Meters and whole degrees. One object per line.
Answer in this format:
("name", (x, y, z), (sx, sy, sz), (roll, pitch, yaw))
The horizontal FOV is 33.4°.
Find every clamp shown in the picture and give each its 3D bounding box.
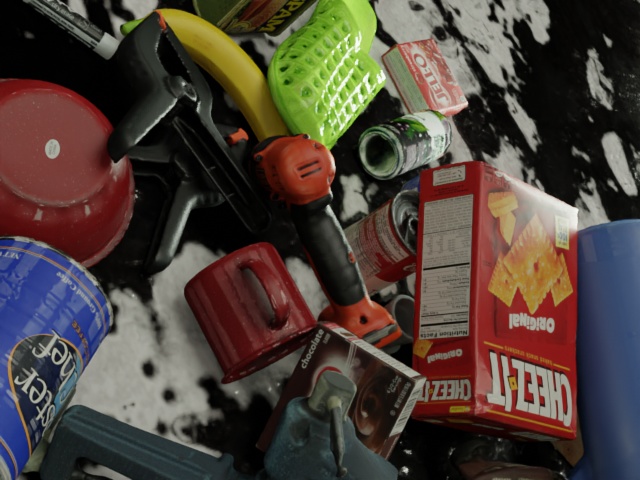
("clamp", (-0.121, -0.108, 0.838), (0.164, 0.036, 0.210), (24, 36, -52))
("clamp", (-0.127, -0.060, 0.873), (0.120, 0.039, 0.171), (52, 41, -10))

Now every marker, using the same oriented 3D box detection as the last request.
("marker", (-0.220, -0.190, 0.876), (0.121, 0.020, 0.020), (34, 47, -24))

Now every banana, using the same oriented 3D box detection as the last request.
("banana", (-0.089, -0.148, 0.966), (0.197, 0.037, 0.069), (39, 69, -17))

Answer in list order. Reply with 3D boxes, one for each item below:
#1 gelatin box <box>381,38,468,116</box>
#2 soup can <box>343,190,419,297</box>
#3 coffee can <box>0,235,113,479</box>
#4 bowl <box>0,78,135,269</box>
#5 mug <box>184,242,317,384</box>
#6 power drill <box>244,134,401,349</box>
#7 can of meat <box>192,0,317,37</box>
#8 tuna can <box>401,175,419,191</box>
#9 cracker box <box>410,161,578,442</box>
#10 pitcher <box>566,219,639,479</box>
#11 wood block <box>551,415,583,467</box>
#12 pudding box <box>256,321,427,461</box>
("gelatin box", (0.117, -0.176, 1.180), (0.073, 0.030, 0.089), (-20, 81, -48))
("soup can", (0.056, 0.007, 0.957), (0.068, 0.102, 0.068), (23, 52, -33))
("coffee can", (-0.205, 0.081, 0.663), (0.102, 0.103, 0.140), (42, 44, -17))
("bowl", (-0.200, -0.056, 0.762), (0.161, 0.055, 0.162), (12, 63, -26))
("mug", (-0.051, 0.051, 0.824), (0.093, 0.117, 0.081), (-25, 79, -21))
("power drill", (-0.006, 0.001, 0.891), (0.057, 0.184, 0.187), (-26, 100, -9))
("can of meat", (-0.058, -0.235, 0.996), (0.083, 0.102, 0.057), (-10, 74, -44))
("tuna can", (0.123, -0.031, 1.096), (0.086, 0.034, 0.086), (23, 52, -33))
("cracker box", (0.155, 0.056, 0.914), (0.163, 0.072, 0.213), (20, 67, -45))
("pitcher", (0.299, 0.107, 0.969), (0.149, 0.145, 0.243), (7, 65, -32))
("wood block", (0.244, 0.126, 1.076), (0.206, 0.090, 0.090), (47, 42, -11))
("pudding box", (0.016, 0.131, 0.801), (0.090, 0.113, 0.039), (29, 6, 22))
